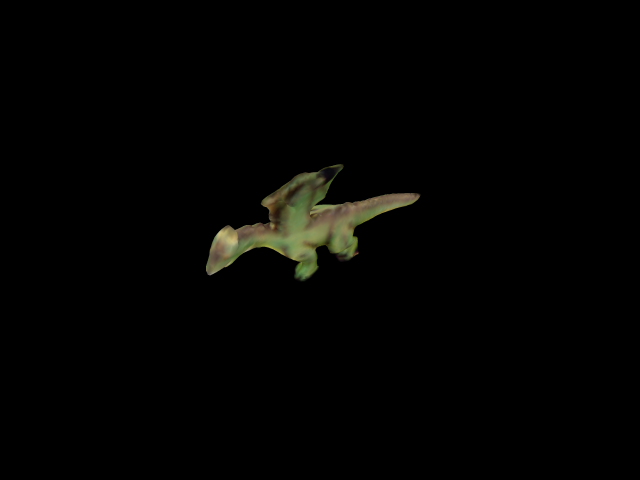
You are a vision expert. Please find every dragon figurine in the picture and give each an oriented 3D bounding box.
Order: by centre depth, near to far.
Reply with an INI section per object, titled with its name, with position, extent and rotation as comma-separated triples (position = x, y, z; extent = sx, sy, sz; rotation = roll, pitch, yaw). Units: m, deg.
[dragon figurine]
position = 0.003, -0.043, 0.850
extent = 0.412, 0.124, 0.238
rotation = -27, -19, -10
